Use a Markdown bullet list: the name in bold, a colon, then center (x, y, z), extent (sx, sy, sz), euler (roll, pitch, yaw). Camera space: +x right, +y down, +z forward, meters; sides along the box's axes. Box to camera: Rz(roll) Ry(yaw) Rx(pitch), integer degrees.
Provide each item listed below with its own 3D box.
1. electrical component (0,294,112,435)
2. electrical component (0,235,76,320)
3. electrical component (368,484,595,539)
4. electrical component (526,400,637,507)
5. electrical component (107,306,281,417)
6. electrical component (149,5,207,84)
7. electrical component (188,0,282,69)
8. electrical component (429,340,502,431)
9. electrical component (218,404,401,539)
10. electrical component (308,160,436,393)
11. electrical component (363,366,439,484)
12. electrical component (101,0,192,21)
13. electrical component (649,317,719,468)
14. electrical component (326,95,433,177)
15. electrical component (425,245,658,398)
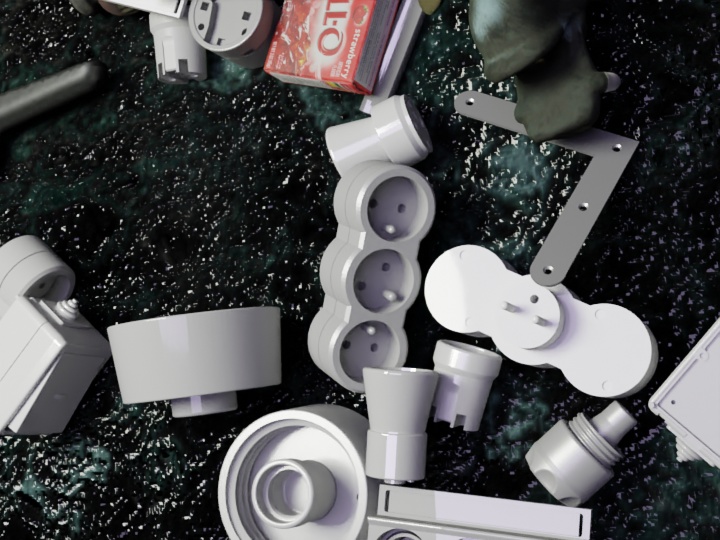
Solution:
- **electrical component**: center (-0.218, 0.064, 0.740), extent (0.061, 0.062, 0.096), euler (41, 97, 22)
- **electrical component**: center (-0.272, 0.031, 0.771), extent (0.074, 0.052, 0.138), euler (40, 97, 22)
- **electrical component**: center (0.070, 0.167, 0.610), extent (0.121, 0.063, 0.078), euler (2, 83, 22)
- **electrical component**: center (0.128, 0.101, 0.608), extent (0.062, 0.043, 0.043), euler (-45, 69, 9)
- **electrical component**: center (-0.100, 0.060, 0.673), extent (0.108, 0.108, 0.060), euler (-9, 85, 20)
- **electrical component**: center (-0.125, -0.156, 0.750), extent (0.040, 0.040, 0.046), euler (-6, 86, 21)
- **electrical component**: center (-0.081, -0.167, 0.729), extent (0.055, 0.047, 0.055), euler (-3, 81, 21)
- **electrical component**: center (0.060, 0.069, 0.643), extent (0.040, 0.040, 0.046), euler (16, 94, 23)
- **electrical component**: center (-0.035, 0.135, 0.658), extent (0.108, 0.060, 0.108), euler (-3, 81, 21)
- **electrical component**: center (0.000, 0.000, 0.667), extent (0.074, 0.052, 0.138), euler (-154, 74, -65)
- **electrical component**: center (0.022, 0.090, 0.621), extent (0.044, 0.044, 0.065), euler (2, 87, 22)
- **electrical component**: center (-0.168, -0.222, 0.717), extent (0.121, 0.063, 0.078), euler (16, 89, 13)
- **electrical component**: center (0.204, 0.066, 0.578), extent (0.062, 0.061, 0.096), euler (42, 105, 21)
- **electrical component**: center (0.012, -0.081, 0.681), extent (0.055, 0.045, 0.045), euler (-24, 74, 16)
- **electrical component**: center (0.099, 0.028, 0.614), extent (0.138, 0.074, 0.052), euler (25, 91, 23)
